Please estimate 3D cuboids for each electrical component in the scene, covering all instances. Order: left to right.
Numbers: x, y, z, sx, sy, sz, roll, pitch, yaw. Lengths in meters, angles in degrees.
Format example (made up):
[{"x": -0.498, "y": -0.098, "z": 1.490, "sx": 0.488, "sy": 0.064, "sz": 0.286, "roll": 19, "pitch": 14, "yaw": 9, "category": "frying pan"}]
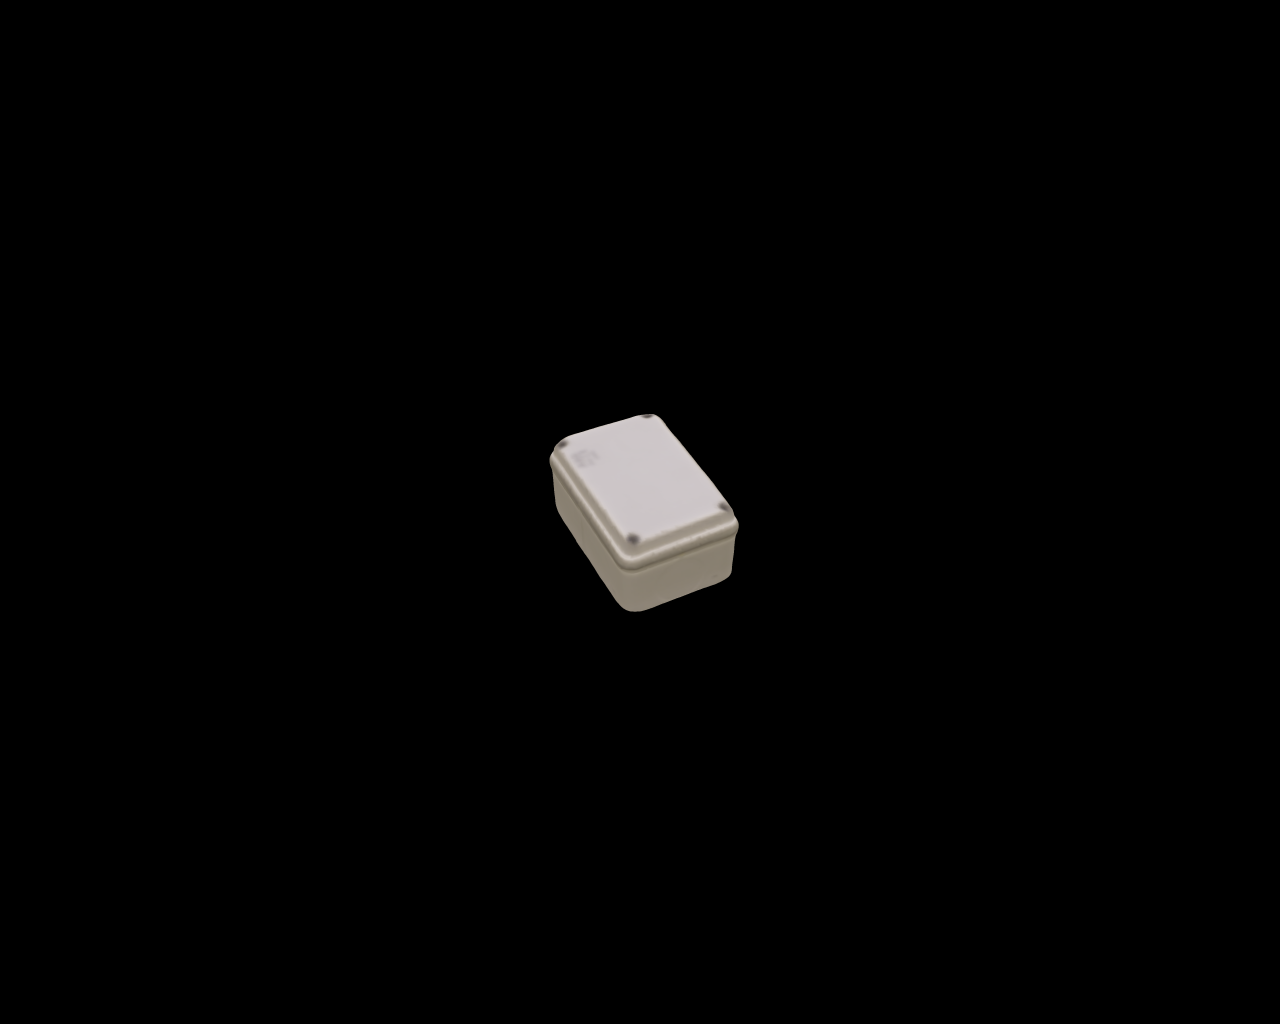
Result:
[{"x": 0.001, "y": -0.003, "z": 0.650, "sx": 0.078, "sy": 0.057, "sz": 0.113, "roll": -19, "pitch": 46, "yaw": -19, "category": "electrical component"}]
